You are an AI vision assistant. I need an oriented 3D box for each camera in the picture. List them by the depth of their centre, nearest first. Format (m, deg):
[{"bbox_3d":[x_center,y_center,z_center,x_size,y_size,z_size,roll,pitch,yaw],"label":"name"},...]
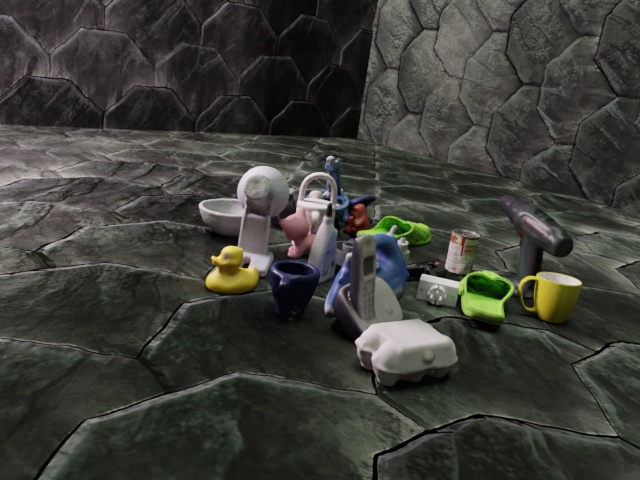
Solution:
[{"bbox_3d":[-0.118,-0.096,1.622,0.143,0.101,0.137,10,17,8],"label":"camera"}]

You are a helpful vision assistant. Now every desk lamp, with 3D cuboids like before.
[{"bbox_3d":[-0.138,-0.052,1.271,0.118,0.213,0.203,8,17,0],"label":"desk lamp"}]

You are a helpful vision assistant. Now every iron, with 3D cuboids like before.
[{"bbox_3d":[0.093,0.055,1.156,0.118,0.141,0.259,17,19,28],"label":"iron"}]

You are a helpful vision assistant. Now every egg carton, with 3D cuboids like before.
[{"bbox_3d":[0.136,0.176,0.901,0.151,0.069,0.107,-2,19,-30],"label":"egg carton"}]

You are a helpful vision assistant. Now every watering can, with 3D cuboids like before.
[{"bbox_3d":[-0.013,-0.077,1.448,0.101,0.194,0.172,0,18,-24],"label":"watering can"}]

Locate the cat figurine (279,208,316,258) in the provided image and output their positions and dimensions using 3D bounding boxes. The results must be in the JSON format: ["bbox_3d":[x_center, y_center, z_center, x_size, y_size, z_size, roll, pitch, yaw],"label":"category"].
[{"bbox_3d":[-0.036,-0.016,1.367,0.128,0.118,0.067,8,17,-1],"label":"cat figurine"}]

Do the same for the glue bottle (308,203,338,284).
[{"bbox_3d":[0.011,0.004,1.227,0.037,0.173,0.078,17,19,28],"label":"glue bottle"}]

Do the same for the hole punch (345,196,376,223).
[{"bbox_3d":[0.105,-0.100,1.758,0.100,0.091,0.109,20,21,35],"label":"hole punch"}]

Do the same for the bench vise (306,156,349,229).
[{"bbox_3d":[0.024,-0.134,1.607,0.121,0.220,0.207,8,17,0],"label":"bench vise"}]

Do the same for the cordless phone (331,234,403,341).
[{"bbox_3d":[0.094,0.075,1.011,0.093,0.185,0.148,18,19,30],"label":"cordless phone"}]

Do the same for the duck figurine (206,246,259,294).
[{"bbox_3d":[-0.170,0.054,1.128,0.105,0.086,0.077,0,19,-26],"label":"duck figurine"}]

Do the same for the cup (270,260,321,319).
[{"bbox_3d":[-0.052,0.097,1.026,0.091,0.095,0.118,11,17,10],"label":"cup"}]

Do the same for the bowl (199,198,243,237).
[{"bbox_3d":[-0.228,-0.051,1.466,0.167,0.075,0.167,8,17,-2],"label":"bowl"}]

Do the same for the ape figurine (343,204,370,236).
[{"bbox_3d":[0.107,-0.058,1.619,0.076,0.092,0.078,9,17,4],"label":"ape figurine"}]

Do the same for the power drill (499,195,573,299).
[{"bbox_3d":[0.479,0.020,1.337,0.076,0.208,0.229,0,19,-25],"label":"power drill"}]
